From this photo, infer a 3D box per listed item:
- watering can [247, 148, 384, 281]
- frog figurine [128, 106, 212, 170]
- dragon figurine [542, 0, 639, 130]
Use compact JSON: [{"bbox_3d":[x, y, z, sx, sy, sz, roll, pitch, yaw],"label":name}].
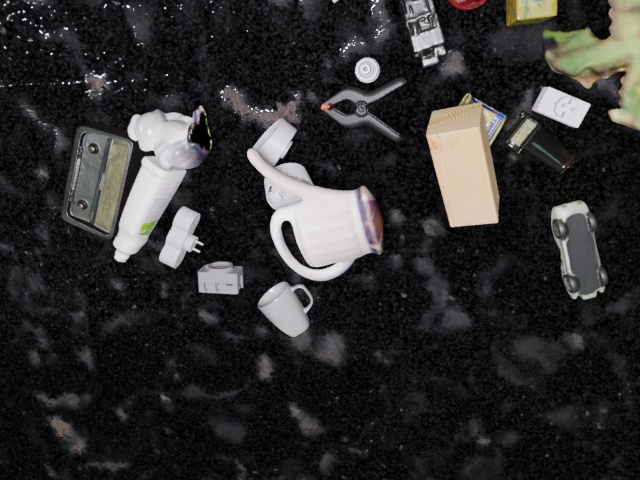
[{"bbox_3d":[0.003,-0.051,1.009,0.224,0.106,0.340,-14,128,8],"label":"watering can"},{"bbox_3d":[-0.307,-0.202,1.042,0.159,0.120,0.140,-6,63,13],"label":"frog figurine"},{"bbox_3d":[0.511,-0.381,0.894,0.241,0.123,0.410,-26,90,22],"label":"dragon figurine"}]
